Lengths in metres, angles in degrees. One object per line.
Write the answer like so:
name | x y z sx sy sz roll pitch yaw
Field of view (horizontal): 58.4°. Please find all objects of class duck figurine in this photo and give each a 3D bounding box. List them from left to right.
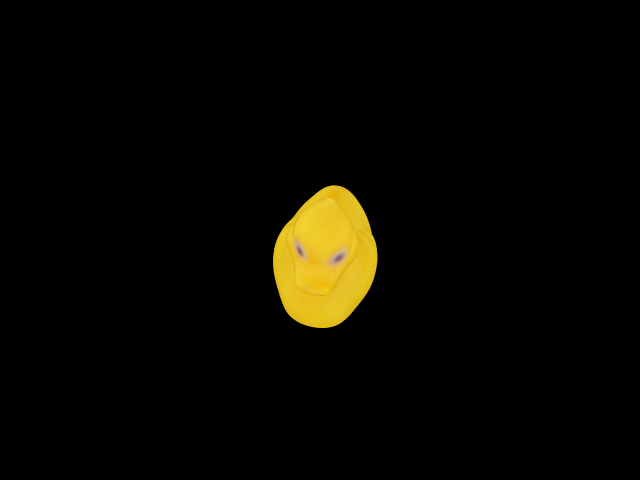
duck figurine | 0.004 0.001 0.400 0.077 0.086 0.104 11 66 5
